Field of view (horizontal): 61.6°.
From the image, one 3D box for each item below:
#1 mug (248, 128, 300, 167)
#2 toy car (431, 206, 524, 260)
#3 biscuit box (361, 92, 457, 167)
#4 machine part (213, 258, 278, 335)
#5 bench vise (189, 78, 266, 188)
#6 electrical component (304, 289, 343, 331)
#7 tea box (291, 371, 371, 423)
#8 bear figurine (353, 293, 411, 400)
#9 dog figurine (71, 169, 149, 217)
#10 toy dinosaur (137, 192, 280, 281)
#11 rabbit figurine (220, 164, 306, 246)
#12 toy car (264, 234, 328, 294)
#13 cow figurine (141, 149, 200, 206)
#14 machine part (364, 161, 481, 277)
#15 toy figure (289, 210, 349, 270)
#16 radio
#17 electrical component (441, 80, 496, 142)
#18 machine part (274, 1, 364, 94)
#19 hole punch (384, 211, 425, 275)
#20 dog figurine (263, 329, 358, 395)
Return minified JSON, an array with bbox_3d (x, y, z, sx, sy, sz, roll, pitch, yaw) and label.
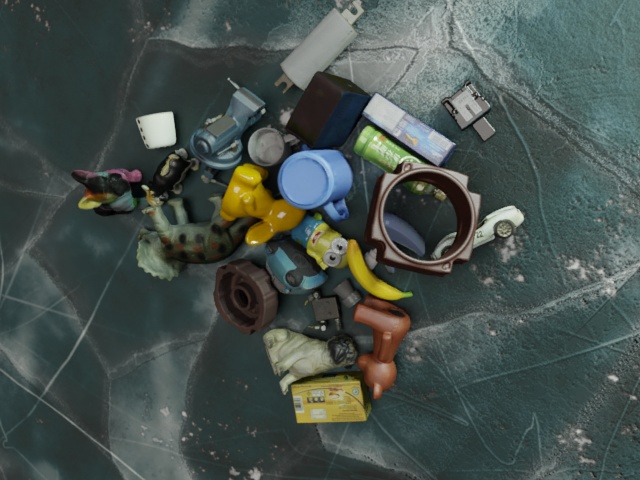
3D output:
[{"bbox_3d":[-0.093,-0.209,1.188,0.110,0.107,0.080,-27,90,13],"label":"mug"},{"bbox_3d":[0.320,-0.009,1.109,0.202,0.073,0.056,-28,93,18],"label":"toy car"},{"bbox_3d":[0.187,-0.229,1.125,0.203,0.063,0.059,36,105,9],"label":"biscuit box"},{"bbox_3d":[-0.173,0.130,1.251,0.180,0.056,0.179,15,116,35],"label":"machine part"},{"bbox_3d":[-0.214,-0.221,1.205,0.129,0.224,0.240,29,138,-5],"label":"bench vise"},{"bbox_3d":[0.008,0.163,1.239,0.078,0.045,0.102,-4,96,18],"label":"electrical component"},{"bbox_3d":[0.027,0.364,1.249,0.170,0.068,0.098,-6,96,16],"label":"tea box"},{"bbox_3d":[0.122,0.236,1.182,0.132,0.120,0.195,23,109,16],"label":"bear figurine"},{"bbox_3d":[-0.520,-0.113,1.270,0.192,0.219,0.108,-9,92,17],"label":"dog figurine"},{"bbox_3d":[-0.278,-0.007,1.270,0.405,0.131,0.192,-4,109,13],"label":"toy dinosaur"},{"bbox_3d":[-0.119,-0.066,1.147,0.173,0.122,0.162,21,94,-6],"label":"rabbit figurine"},{"bbox_3d":[-0.070,0.068,1.223,0.162,0.109,0.103,45,124,16],"label":"toy car"},{"bbox_3d":[-0.369,-0.140,1.284,0.068,0.098,0.167,41,106,1],"label":"cow figurine"},{"bbox_3d":[0.196,-0.040,1.035,0.201,0.087,0.201,13,82,-5],"label":"machine part"},{"bbox_3d":[-0.001,-0.007,1.203,0.180,0.089,0.082,34,120,19],"label":"toy figure"},{"bbox_3d":[0.023,-0.257,1.085,0.073,0.229,0.131,37,111,10],"label":"radio"},{"bbox_3d":[0.309,-0.255,1.093,0.075,0.048,0.119,-34,86,19],"label":"electrical component"},{"bbox_3d":[-0.002,-0.405,1.150,0.243,0.079,0.079,-41,85,16],"label":"machine part"},{"bbox_3d":[0.161,-0.006,1.131,0.092,0.142,0.115,-26,103,19],"label":"hole punch"},{"bbox_3d":[-0.025,0.248,1.251,0.191,0.121,0.172,-20,53,-14],"label":"dog figurine"}]
